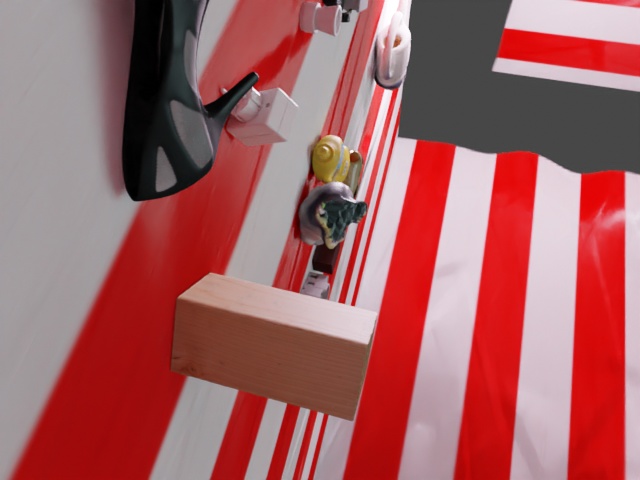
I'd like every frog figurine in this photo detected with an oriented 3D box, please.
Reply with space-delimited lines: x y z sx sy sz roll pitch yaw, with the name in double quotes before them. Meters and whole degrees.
"frog figurine" 0.003 -0.053 1.046 0.122 0.138 0.160 26 -6 -24

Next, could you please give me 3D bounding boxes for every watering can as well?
"watering can" 0.238 -0.623 1.622 0.104 0.355 0.219 12 -30 10
